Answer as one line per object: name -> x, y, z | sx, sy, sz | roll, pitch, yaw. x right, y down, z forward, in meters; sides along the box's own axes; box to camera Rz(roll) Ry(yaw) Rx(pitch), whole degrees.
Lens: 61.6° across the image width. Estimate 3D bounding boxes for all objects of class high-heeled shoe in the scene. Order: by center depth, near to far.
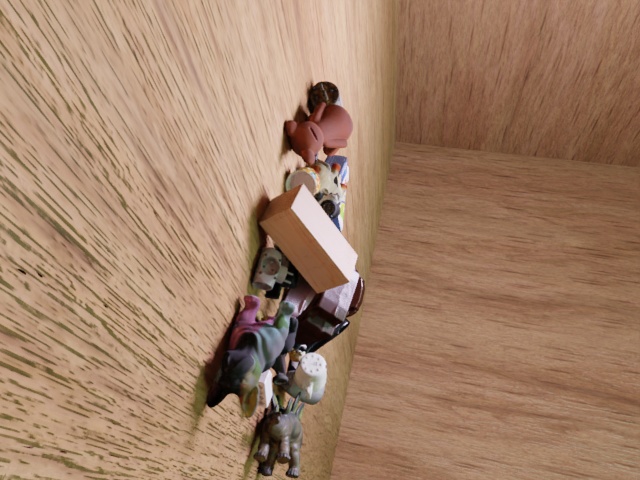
high-heeled shoe -> -0.001, 0.323, 1.565 | 0.086, 0.145, 0.249 | 79, 21, -58

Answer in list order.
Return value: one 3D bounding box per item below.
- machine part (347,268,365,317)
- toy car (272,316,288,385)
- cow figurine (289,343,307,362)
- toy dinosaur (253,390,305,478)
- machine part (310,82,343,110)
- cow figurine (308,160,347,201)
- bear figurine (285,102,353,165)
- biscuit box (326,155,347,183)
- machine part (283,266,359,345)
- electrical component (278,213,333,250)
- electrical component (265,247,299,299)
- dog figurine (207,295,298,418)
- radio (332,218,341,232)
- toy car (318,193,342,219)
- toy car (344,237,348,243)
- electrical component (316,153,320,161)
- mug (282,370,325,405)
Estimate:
machine part -> 0.054, 0.155, 1.674 | 0.056, 0.180, 0.179 | 55, 44, -70
toy car -> -0.104, 0.259, 1.238 | 0.201, 0.053, 0.089 | 87, -5, -49
cow figurine -> -0.060, 0.246, 1.410 | 0.098, 0.068, 0.167 | -8, 104, -73
toy dinosaur -> -0.088, 0.500, 1.376 | 0.470, 0.105, 0.198 | 90, 10, -55
machine part -> 0.023, -0.334, 1.389 | 0.243, 0.079, 0.079 | 54, 46, -74
cow figurine -> 0.005, -0.136, 1.374 | 0.194, 0.086, 0.127 | 64, 42, -63
bear figurine -> -0.013, -0.236, 1.239 | 0.196, 0.120, 0.132 | -39, -173, -36
biscuit box -> 0.033, -0.182, 1.584 | 0.203, 0.063, 0.059 | -66, 162, -52
machine part -> -0.010, 0.139, 1.284 | 0.201, 0.087, 0.201 | -29, -149, 52
electrical component -> -0.035, -0.001, 1.238 | 0.058, 0.115, 0.134 | 8, 91, -74
electrical component -> -0.084, 0.077, 1.151 | 0.047, 0.075, 0.119 | 76, 21, -61
dog figurine -> -0.124, 0.221, 0.991 | 0.191, 0.109, 0.219 | 87, 20, -54
radio -> 0.012, -0.002, 1.587 | 0.229, 0.073, 0.131 | 71, 30, -63
toy car -> -0.014, -0.031, 1.303 | 0.201, 0.056, 0.073 | -55, 169, 6
toy car -> -0.003, -0.004, 1.410 | 0.103, 0.161, 0.109 | -39, -175, 11
electrical component -> -0.017, -0.184, 1.432 | 0.063, 0.021, 0.094 | 72, 30, -66
mug -> -0.045, 0.387, 1.462 | 0.109, 0.107, 0.081 | -57, -144, 10
